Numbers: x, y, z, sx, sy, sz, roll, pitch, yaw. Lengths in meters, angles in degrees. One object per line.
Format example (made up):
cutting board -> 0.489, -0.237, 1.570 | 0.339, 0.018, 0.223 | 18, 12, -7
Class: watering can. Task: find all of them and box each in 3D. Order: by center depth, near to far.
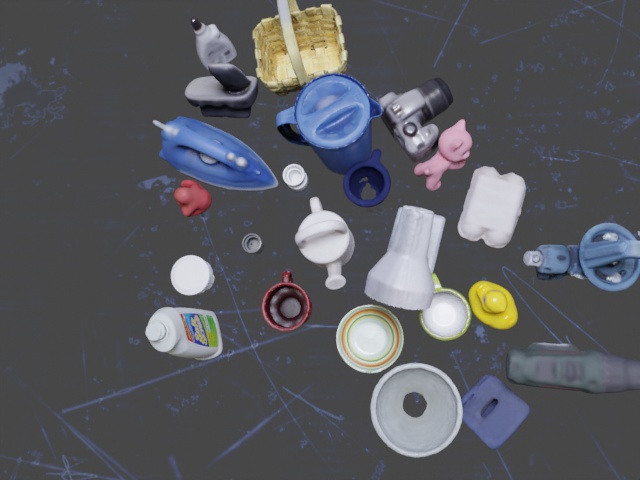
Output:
watering can -> 0.012, 0.003, 1.075 | 0.101, 0.194, 0.173 | -38, 79, 1

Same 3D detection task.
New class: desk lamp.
desk lamp -> 0.160, 0.026, 1.042 | 0.117, 0.213, 0.203 | 13, 84, 10

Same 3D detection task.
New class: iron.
iron -> -0.211, -0.176, 1.158 | 0.258, 0.141, 0.119 | 23, 86, 10

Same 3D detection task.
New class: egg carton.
egg carton -> 0.332, -0.063, 1.105 | 0.107, 0.069, 0.150 | 16, 84, 10

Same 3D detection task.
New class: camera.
camera -> 0.201, -0.252, 1.134 | 0.137, 0.101, 0.143 | -33, 79, 2

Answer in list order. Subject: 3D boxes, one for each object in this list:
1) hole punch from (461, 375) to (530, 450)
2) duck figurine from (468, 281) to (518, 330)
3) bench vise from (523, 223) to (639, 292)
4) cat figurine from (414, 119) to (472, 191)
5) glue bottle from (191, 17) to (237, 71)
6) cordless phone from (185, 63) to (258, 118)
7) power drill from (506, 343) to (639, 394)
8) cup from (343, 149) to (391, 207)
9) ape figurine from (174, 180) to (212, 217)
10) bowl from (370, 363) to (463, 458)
hole punch -> 0.310, 0.312, 1.043 | 0.101, 0.091, 0.109 | 42, 89, 11
duck figurine -> 0.328, 0.121, 1.071 | 0.077, 0.086, 0.104 | -41, 79, 1
bench vise -> 0.475, 0.040, 0.994 | 0.207, 0.220, 0.121 | -19, 80, 5
cat figurine -> 0.244, -0.166, 1.107 | 0.128, 0.118, 0.067 | -43, 79, 0
glue bottle -> -0.229, -0.410, 1.177 | 0.078, 0.173, 0.037 | -33, 79, 2
cordless phone -> -0.211, -0.320, 1.156 | 0.147, 0.185, 0.094 | -1, 82, 8
power drill -> 0.430, 0.218, 0.981 | 0.229, 0.208, 0.076 | 0, 82, 8
cup -> 0.098, -0.115, 1.131 | 0.091, 0.095, 0.118 | 16, 84, 10
ape figurine -> -0.269, -0.088, 1.178 | 0.076, 0.092, 0.078 | 15, 84, 10
bowl -> 0.179, 0.312, 1.069 | 0.167, 0.075, 0.167 | -1, 82, 8
